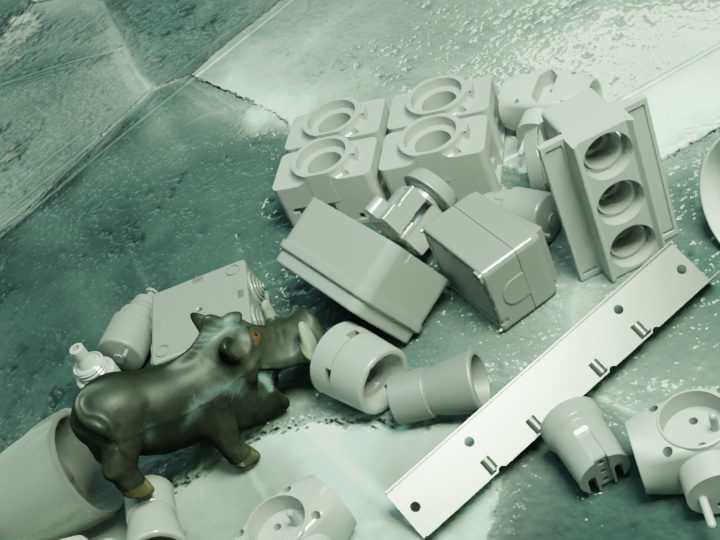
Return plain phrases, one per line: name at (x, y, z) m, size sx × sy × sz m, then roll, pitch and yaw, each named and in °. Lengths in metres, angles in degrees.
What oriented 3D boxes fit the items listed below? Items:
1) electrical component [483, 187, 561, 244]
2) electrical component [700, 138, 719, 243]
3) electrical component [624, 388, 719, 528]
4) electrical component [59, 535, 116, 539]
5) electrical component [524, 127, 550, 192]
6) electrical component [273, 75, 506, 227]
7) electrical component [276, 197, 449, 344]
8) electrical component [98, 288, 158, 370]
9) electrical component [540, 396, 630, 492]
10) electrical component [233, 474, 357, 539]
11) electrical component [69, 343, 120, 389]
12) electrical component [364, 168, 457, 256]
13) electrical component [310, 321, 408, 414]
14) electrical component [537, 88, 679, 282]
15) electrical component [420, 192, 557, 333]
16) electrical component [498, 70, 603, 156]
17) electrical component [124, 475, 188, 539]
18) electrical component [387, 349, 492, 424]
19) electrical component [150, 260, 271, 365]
electrical component at (0.119, -0.044, 0.829) m, size 0.078 × 0.040 × 0.040 m, roll 15°, pitch 55°, yaw 40°
electrical component at (0.277, -0.055, 0.713) m, size 0.064 × 0.099 × 0.099 m, roll -35°, pitch 40°, yaw -19°
electrical component at (0.199, 0.111, 0.613) m, size 0.077 × 0.044 × 0.079 m, roll -17°, pitch 40°, yaw 11°
electrical component at (-0.196, 0.203, 0.729) m, size 0.081 × 0.043 × 0.043 m, roll -16°, pitch 41°, yaw 13°
electrical component at (0.161, -0.086, 0.839) m, size 0.057 × 0.058 × 0.078 m, roll -9°, pitch 46°, yaw 16°
electrical component at (0.026, -0.102, 0.927) m, size 0.186 × 0.060 × 0.105 m, roll -9°, pitch 43°, yaw 20°
electrical component at (0.000, 0.000, 0.809) m, size 0.113 × 0.078 × 0.057 m, roll 32°, pitch 90°, yaw 46°
electrical component at (-0.188, 0.047, 0.896) m, size 0.040 × 0.040 × 0.078 m, roll -4°, pitch 44°, yaw 25°
electrical component at (0.138, 0.107, 0.656) m, size 0.040 × 0.040 × 0.046 m, roll -28°, pitch 46°, yaw -2°
electrical component at (-0.033, 0.177, 0.667) m, size 0.077 × 0.044 × 0.079 m, roll -41°, pitch 41°, yaw -17°
electrical component at (-0.210, 0.082, 0.854) m, size 0.035 × 0.061 × 0.035 m, roll -15°, pitch 41°, yaw 14°
electrical component at (0.044, -0.047, 0.851) m, size 0.055 × 0.066 × 0.048 m, roll -51°, pitch 16°, yaw -11°
electrical component at (0.001, 0.070, 0.759) m, size 0.047 × 0.055 × 0.055 m, roll 24°, pitch 61°, yaw 39°
electrical component at (0.170, -0.061, 0.756) m, size 0.079 × 0.121 × 0.063 m, roll -26°, pitch 37°, yaw 0°
electrical component at (0.094, -0.012, 0.791) m, size 0.061 × 0.061 × 0.096 m, roll -35°, pitch 40°, yaw -10°
electrical component at (0.154, -0.125, 0.896) m, size 0.077 × 0.043 × 0.079 m, roll 7°, pitch 59°, yaw 31°
electrical component at (-0.142, 0.172, 0.736) m, size 0.044 × 0.044 × 0.065 m, roll -27°, pitch 35°, yaw 0°
electrical component at (0.051, 0.082, 0.729) m, size 0.065 × 0.044 × 0.044 m, roll -15°, pitch 40°, yaw 21°
electrical component at (-0.118, 0.046, 0.852) m, size 0.100 × 0.048 × 0.099 m, roll -21°, pitch 40°, yaw 7°
